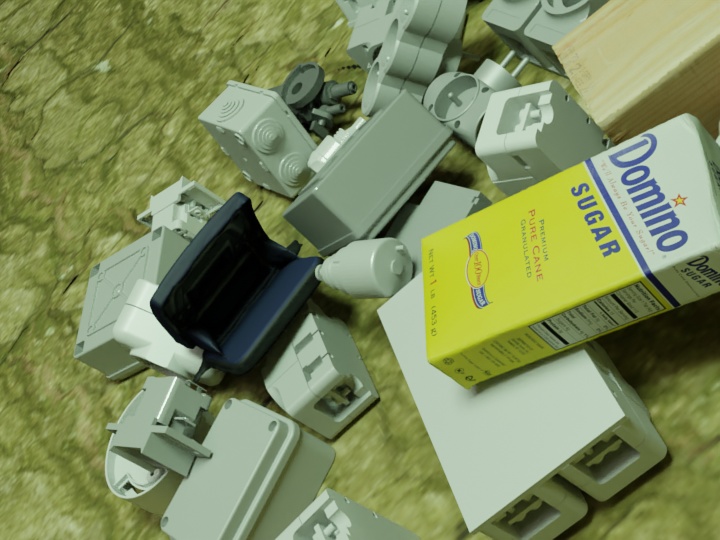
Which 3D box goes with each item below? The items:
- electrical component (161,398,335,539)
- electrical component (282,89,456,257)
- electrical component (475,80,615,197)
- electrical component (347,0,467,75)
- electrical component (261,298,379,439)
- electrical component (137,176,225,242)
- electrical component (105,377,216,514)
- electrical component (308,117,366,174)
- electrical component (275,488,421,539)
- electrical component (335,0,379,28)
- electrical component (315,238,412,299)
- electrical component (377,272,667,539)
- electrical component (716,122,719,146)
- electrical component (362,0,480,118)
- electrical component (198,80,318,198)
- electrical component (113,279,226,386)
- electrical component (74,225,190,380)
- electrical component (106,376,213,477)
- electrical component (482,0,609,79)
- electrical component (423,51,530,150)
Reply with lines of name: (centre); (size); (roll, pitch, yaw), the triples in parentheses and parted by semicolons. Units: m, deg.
electrical component: (-0.081, 0.156, 0.764); (0.078, 0.057, 0.113); (14, 73, 51)
electrical component: (0.005, -0.068, 0.802); (0.108, 0.056, 0.109); (-49, 8, -16)
electrical component: (0.121, -0.076, 0.704); (0.056, 0.089, 0.050); (-4, 59, 45)
electrical component: (0.039, -0.200, 0.920); (0.089, 0.050, 0.055); (-12, 52, 41)
electrical component: (-0.034, 0.073, 0.784); (0.056, 0.050, 0.089); (-43, 38, 13)
electrical component: (-0.173, -0.047, 1.033); (0.081, 0.042, 0.063); (-28, 48, 31)
electrical component: (-0.156, 0.139, 0.845); (0.099, 0.064, 0.099); (-18, 47, 20)
electrical component: (-0.015, -0.103, 0.915); (0.061, 0.035, 0.035); (-51, 37, -1)
electrical component: (-0.003, 0.178, 0.637); (0.055, 0.089, 0.050); (-46, 38, 10)
electrical component: (0.064, -0.290, 0.931); (0.186, 0.060, 0.105); (-12, 35, 41)
electrical component: (0.000, 0.000, 0.737); (0.078, 0.040, 0.040); (-4, 59, 45)
electrical component: (0.092, 0.064, 0.649); (0.105, 0.060, 0.186); (-41, 39, 16)
electrical component: (0.232, -0.052, 0.592); (0.054, 0.059, 0.095); (-19, 49, 37)
electrical component: (0.058, -0.171, 0.858); (0.052, 0.074, 0.138); (-89, 19, -44)
electrical component: (-0.087, -0.114, 0.948); (0.048, 0.099, 0.100); (-48, 36, -13)
electrical component: (-0.151, 0.055, 0.887); (0.053, 0.095, 0.059); (95, -162, -74)
electrical component: (-0.203, 0.031, 0.991); (0.109, 0.056, 0.108); (-26, 45, 31)
electrical component: (-0.142, 0.111, 0.781); (0.081, 0.042, 0.063); (-5, 56, 47)
electrical component: (0.185, -0.234, 0.784); (0.186, 0.060, 0.105); (-52, 37, 2)
electrical component: (0.096, -0.132, 0.811); (0.079, 0.044, 0.077); (-51, 37, 4)
